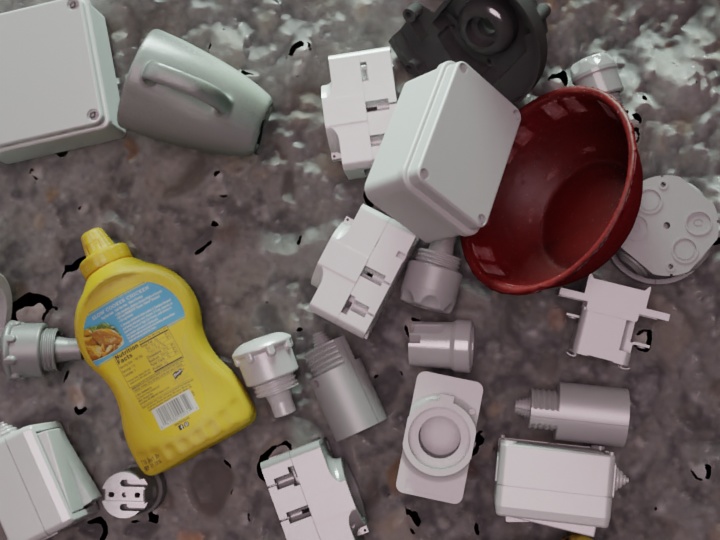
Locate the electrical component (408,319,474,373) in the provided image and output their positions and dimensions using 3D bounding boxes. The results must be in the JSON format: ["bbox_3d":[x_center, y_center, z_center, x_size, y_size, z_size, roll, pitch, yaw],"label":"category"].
[{"bbox_3d":[0.062,0.057,0.815,0.046,0.040,0.040,2,86,11],"label":"electrical component"}]

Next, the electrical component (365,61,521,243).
[{"bbox_3d":[0.063,-0.086,0.784,0.078,0.057,0.113,35,62,-28],"label":"electrical component"}]

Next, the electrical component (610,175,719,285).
[{"bbox_3d":[0.224,-0.030,0.800,0.080,0.051,0.080,0,85,6],"label":"electrical component"}]

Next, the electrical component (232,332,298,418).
[{"bbox_3d":[-0.067,0.081,0.824,0.048,0.048,0.062,-19,91,4],"label":"electrical component"}]

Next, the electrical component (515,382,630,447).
[{"bbox_3d":[0.156,0.105,0.799,0.081,0.043,0.043,5,86,6],"label":"electrical component"}]

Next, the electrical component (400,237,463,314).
[{"bbox_3d":[0.058,0.000,0.818,0.043,0.043,0.062,16,86,7],"label":"electrical component"}]

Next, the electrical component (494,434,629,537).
[{"bbox_3d":[0.147,0.158,0.787,0.096,0.062,0.061,5,86,6],"label":"electrical component"}]

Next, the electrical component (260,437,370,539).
[{"bbox_3d":[-0.030,0.176,0.809,0.056,0.050,0.089,-21,84,4],"label":"electrical component"}]

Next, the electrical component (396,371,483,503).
[{"bbox_3d":[0.060,0.123,0.801,0.050,0.056,0.089,11,87,6],"label":"electrical component"}]

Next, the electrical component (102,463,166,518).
[{"bbox_3d":[-0.175,0.170,0.826,0.040,0.046,0.040,0,85,6],"label":"electrical component"}]

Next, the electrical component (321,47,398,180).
[{"bbox_3d":[0.002,-0.119,0.829,0.056,0.050,0.089,-8,85,4],"label":"electrical component"}]

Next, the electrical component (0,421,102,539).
[{"bbox_3d":[-0.248,0.156,0.826,0.061,0.062,0.096,-27,83,3],"label":"electrical component"}]

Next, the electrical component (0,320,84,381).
[{"bbox_3d":[-0.248,0.063,0.844,0.062,0.048,0.048,-1,85,-1],"label":"electrical component"}]

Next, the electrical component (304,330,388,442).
[{"bbox_3d":[-0.015,0.085,0.818,0.043,0.043,0.081,-25,83,3],"label":"electrical component"}]

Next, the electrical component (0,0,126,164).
[{"bbox_3d":[-0.253,-0.149,0.854,0.109,0.056,0.108,-12,84,5],"label":"electrical component"}]

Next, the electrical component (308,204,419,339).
[{"bbox_3d":[0.000,0.000,0.820,0.056,0.050,0.089,27,89,6],"label":"electrical component"}]

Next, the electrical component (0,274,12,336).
[{"bbox_3d":[-0.325,0.041,0.823,0.060,0.108,0.108,20,88,13],"label":"electrical component"}]

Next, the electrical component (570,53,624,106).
[{"bbox_3d":[0.185,-0.132,0.821,0.035,0.035,0.061,-20,86,4],"label":"electrical component"}]

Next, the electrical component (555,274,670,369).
[{"bbox_3d":[0.184,0.038,0.803,0.081,0.042,0.063,14,89,7],"label":"electrical component"}]
